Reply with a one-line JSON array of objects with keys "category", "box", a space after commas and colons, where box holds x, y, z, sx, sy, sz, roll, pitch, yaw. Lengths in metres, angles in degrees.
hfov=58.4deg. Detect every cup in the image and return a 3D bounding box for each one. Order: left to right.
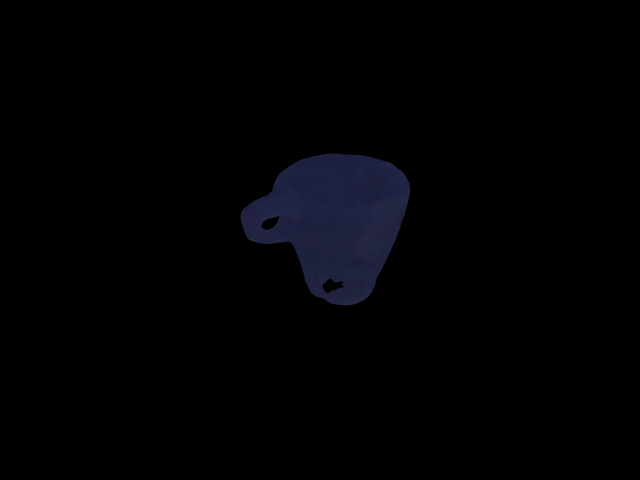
[{"category": "cup", "box": [0.004, 0.001, 0.400, 0.118, 0.095, 0.091, -17, 36, -24]}]
